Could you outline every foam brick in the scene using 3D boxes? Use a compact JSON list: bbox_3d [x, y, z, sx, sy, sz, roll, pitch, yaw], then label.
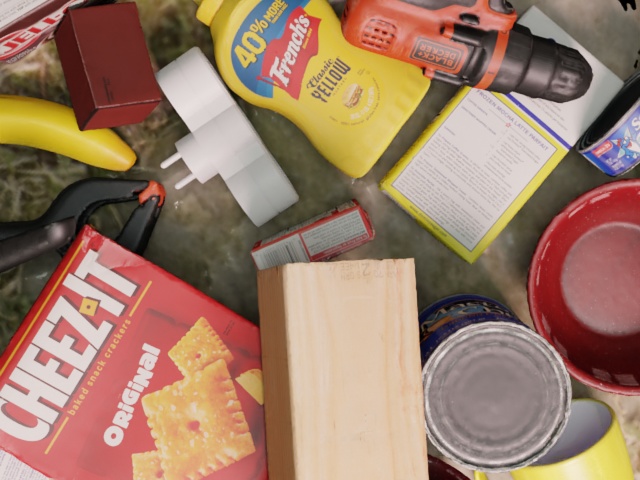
[{"bbox_3d":[-0.156,-0.127,0.782,0.052,0.051,0.078,-12,83,-28],"label":"foam brick"}]

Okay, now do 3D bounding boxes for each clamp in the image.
[{"bbox_3d":[-0.189,0.016,0.813,0.171,0.039,0.120,-24,94,5],"label":"clamp"},{"bbox_3d":[-0.265,0.018,0.779,0.165,0.036,0.210,34,113,20],"label":"clamp"}]

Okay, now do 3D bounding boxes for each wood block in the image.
[{"bbox_3d":[0.014,0.118,0.709,0.090,0.091,0.206,-2,86,-15],"label":"wood block"}]

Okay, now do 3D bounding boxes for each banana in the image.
[{"bbox_3d":[-0.241,-0.077,0.810,0.198,0.037,0.069,-6,111,2],"label":"banana"}]

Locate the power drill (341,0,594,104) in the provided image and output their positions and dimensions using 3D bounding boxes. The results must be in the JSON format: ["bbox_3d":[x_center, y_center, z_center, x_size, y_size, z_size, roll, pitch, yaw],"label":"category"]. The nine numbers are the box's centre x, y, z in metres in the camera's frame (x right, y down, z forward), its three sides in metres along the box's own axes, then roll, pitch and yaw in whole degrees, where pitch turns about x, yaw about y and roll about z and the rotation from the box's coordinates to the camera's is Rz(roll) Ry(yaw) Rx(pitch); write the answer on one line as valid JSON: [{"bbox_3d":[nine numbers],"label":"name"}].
[{"bbox_3d":[0.124,-0.182,0.701,0.184,0.057,0.188,13,130,-11],"label":"power drill"}]

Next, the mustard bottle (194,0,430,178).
[{"bbox_3d":[-0.020,-0.137,0.792,0.191,0.058,0.096,36,95,-2],"label":"mustard bottle"}]

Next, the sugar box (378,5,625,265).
[{"bbox_3d":[0.134,-0.078,0.803,0.093,0.048,0.176,41,90,-2],"label":"sugar box"}]

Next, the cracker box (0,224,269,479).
[{"bbox_3d":[-0.119,0.111,0.763,0.213,0.072,0.164,32,82,-10],"label":"cracker box"}]

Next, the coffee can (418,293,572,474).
[{"bbox_3d":[0.114,0.098,0.768,0.103,0.140,0.103,0,95,0],"label":"coffee can"}]

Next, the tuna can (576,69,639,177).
[{"bbox_3d":[0.229,-0.088,0.781,0.033,0.086,0.086,39,93,-4],"label":"tuna can"}]

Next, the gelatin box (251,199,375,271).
[{"bbox_3d":[-0.005,0.001,0.795,0.089,0.073,0.030,-23,95,1],"label":"gelatin box"}]

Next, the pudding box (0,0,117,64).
[{"bbox_3d":[-0.201,-0.174,0.773,0.113,0.090,0.039,-32,93,2],"label":"pudding box"}]

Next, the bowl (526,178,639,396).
[{"bbox_3d":[0.232,0.033,0.805,0.162,0.055,0.162,0,95,0],"label":"bowl"}]

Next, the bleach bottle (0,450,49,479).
[{"bbox_3d":[-0.210,0.183,0.813,0.250,0.068,0.102,21,86,-3],"label":"bleach bottle"}]

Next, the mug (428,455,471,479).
[{"bbox_3d":[0.054,0.207,0.808,0.117,0.093,0.081,23,99,20],"label":"mug"}]
